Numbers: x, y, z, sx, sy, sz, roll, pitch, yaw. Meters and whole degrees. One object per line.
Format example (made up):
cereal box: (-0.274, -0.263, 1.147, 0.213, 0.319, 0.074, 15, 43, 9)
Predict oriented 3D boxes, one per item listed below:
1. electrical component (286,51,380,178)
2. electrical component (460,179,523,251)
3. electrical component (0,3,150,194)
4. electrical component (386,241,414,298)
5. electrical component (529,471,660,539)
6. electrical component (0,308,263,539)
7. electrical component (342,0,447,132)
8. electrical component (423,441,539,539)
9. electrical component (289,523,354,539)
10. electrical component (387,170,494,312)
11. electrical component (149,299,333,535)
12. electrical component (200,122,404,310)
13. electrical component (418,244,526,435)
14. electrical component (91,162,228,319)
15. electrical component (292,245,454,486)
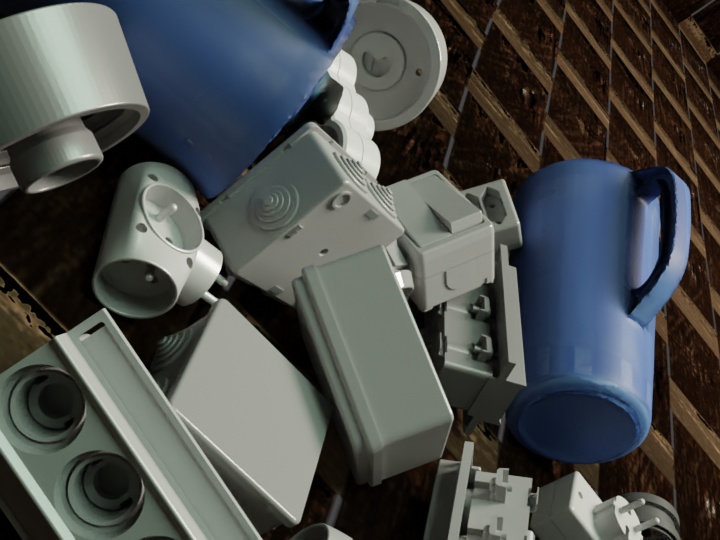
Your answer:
electrical component: (-0.014, -0.109, 0.806, 0.074, 0.052, 0.138, 25, 42, -45)
electrical component: (0.098, -0.029, 0.899, 0.076, 0.066, 0.047, 68, 7, -59)
electrical component: (-0.151, -0.071, 0.500, 0.108, 0.108, 0.060, -24, 88, -62)
electrical component: (0.000, 0.000, 0.715, 0.078, 0.058, 0.057, -5, 63, -59)
electrical component: (0.181, 0.190, 0.787, 0.083, 0.076, 0.047, 52, 29, -11)
electrical component: (-0.103, 0.087, 0.449, 0.121, 0.079, 0.063, 56, -1, -2)
electrical component: (0.019, -0.169, 0.867, 0.108, 0.108, 0.060, 56, 22, -3)
electrical component: (0.068, 0.171, 0.628, 0.121, 0.063, 0.078, -69, 162, -56)
electrical component: (-0.011, 0.179, 0.529, 0.077, 0.044, 0.079, 49, 29, -16)
electrical component: (0.046, -0.029, 0.767, 0.096, 0.062, 0.061, 50, -25, 44)
electrical component: (-0.067, 0.078, 0.538, 0.099, 0.048, 0.099, 47, 30, -19)
electrical component: (-0.032, -0.027, 0.632, 0.048, 0.100, 0.100, 57, 11, 30)
electrical component: (0.079, 0.045, 0.778, 0.063, 0.078, 0.121, 16, 40, -10)
electrical component: (-0.100, -0.007, 0.575, 0.079, 0.044, 0.077, 39, 32, -31)
electrical component: (0.007, 0.057, 0.614, 0.108, 0.056, 0.108, 89, -19, -69)
